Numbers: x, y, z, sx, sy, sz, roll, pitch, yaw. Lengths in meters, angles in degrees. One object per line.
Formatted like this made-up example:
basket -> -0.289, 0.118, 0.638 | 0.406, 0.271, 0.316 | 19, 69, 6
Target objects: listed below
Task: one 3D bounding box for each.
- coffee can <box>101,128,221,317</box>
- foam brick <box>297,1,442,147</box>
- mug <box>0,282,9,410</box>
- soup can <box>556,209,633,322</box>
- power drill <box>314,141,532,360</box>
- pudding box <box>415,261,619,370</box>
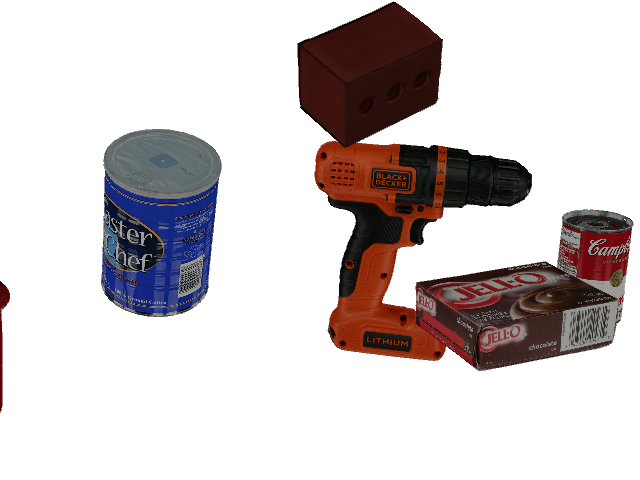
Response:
coffee can -> -0.147, -0.016, 0.975 | 0.102, 0.140, 0.103 | 6, 37, -5
foam brick -> 0.031, -0.104, 0.668 | 0.078, 0.053, 0.051 | -29, 52, -23
mug -> -0.242, 0.073, 0.635 | 0.093, 0.081, 0.117 | 19, 24, 36
soup can -> 0.270, 0.027, 1.060 | 0.068, 0.102, 0.068 | 1, 18, -1
power drill -> 0.082, 0.008, 0.929 | 0.184, 0.188, 0.057 | 6, 17, 5
pudding box -> 0.135, 0.050, 0.746 | 0.113, 0.039, 0.090 | -6, 19, -22
